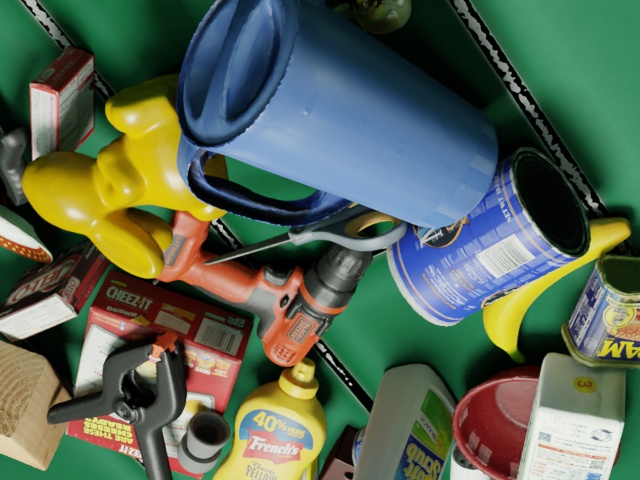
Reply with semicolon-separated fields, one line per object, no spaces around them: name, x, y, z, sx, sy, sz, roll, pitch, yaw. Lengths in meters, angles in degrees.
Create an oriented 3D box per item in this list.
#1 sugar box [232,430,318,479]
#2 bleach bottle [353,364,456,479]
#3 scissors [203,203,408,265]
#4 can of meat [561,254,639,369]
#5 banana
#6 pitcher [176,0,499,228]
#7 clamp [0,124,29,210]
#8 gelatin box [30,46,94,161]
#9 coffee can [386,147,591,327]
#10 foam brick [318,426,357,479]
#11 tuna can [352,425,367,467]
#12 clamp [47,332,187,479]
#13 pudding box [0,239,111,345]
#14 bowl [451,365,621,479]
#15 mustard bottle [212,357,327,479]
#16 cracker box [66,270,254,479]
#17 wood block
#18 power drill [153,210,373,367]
sugar box;-0.049;0.281;1.232;0.093;0.048;0.176;10;131;11
bleach bottle;0.072;0.237;1.018;0.068;0.250;0.102;-15;120;29
scissors;-0.006;0.001;0.935;0.202;0.096;0.016;-26;123;2
can of meat;0.273;0.062;0.925;0.102;0.057;0.084;4;128;-12
banana;0.199;0.038;0.963;0.069;0.037;0.198;13;135;-17
pitcher;0.016;-0.085;0.812;0.242;0.145;0.149;22;155;-39
clamp;-0.298;-0.081;1.009;0.120;0.039;0.171;46;159;33
gelatin box;-0.233;-0.120;0.966;0.030;0.073;0.089;17;130;8
coffee can;0.141;-0.001;0.905;0.102;0.102;0.141;45;128;-16
foam brick;0.033;0.254;1.177;0.053;0.051;0.078;25;131;1
tuna can;0.074;0.232;1.123;0.034;0.086;0.086;-28;113;33
clamp;-0.199;0.166;1.094;0.164;0.036;0.210;29;125;10
pudding box;-0.279;0.054;1.107;0.114;0.090;0.039;-24;117;34
bowl;0.213;0.175;1.048;0.162;0.055;0.162;10;129;12
mustard bottle;-0.045;0.209;1.123;0.096;0.058;0.192;23;108;4
cracker box;-0.176;0.149;1.154;0.164;0.072;0.214;19;131;-1
wood block;-0.340;0.181;1.173;0.091;0.090;0.206;20;159;4
power drill;-0.060;0.024;1.027;0.187;0.057;0.185;31;127;-4
